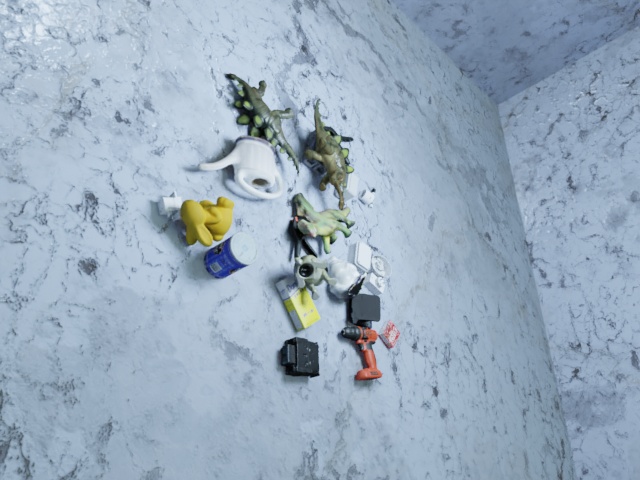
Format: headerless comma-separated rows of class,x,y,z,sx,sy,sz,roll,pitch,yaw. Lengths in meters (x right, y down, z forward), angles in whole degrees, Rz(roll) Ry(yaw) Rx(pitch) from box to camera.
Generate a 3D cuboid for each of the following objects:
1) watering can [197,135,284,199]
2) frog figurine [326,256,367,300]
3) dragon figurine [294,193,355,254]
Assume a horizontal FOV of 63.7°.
watering can,-0.258,-0.265,1.764,0.345,0.229,0.102,21,-37,-39
frog figurine,0.079,0.140,1.907,0.161,0.139,0.120,29,-21,29
dragon figurine,0.006,-0.099,1.968,0.120,0.241,0.419,-41,15,25
